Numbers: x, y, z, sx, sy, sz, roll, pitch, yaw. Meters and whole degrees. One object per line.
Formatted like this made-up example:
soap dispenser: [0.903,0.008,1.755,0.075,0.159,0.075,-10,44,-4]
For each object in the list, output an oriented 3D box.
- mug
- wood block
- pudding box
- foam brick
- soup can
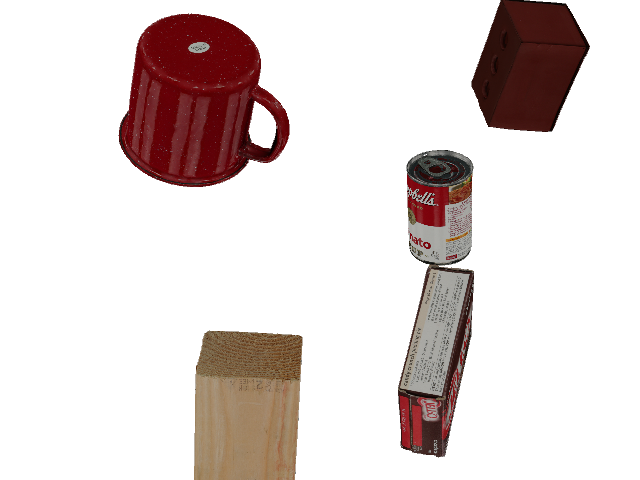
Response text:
mug: [-0.075,-0.091,0.713,0.117,0.082,0.093,26,47,9]
wood block: [-0.066,0.194,0.958,0.090,0.206,0.091,3,21,-1]
pudding box: [0.086,0.088,0.786,0.039,0.113,0.090,8,-36,11]
foam brick: [0.146,-0.123,0.752,0.051,0.053,0.078,0,-44,-14]
soup can: [0.124,-0.034,1.110,0.068,0.102,0.068,-3,35,2]
